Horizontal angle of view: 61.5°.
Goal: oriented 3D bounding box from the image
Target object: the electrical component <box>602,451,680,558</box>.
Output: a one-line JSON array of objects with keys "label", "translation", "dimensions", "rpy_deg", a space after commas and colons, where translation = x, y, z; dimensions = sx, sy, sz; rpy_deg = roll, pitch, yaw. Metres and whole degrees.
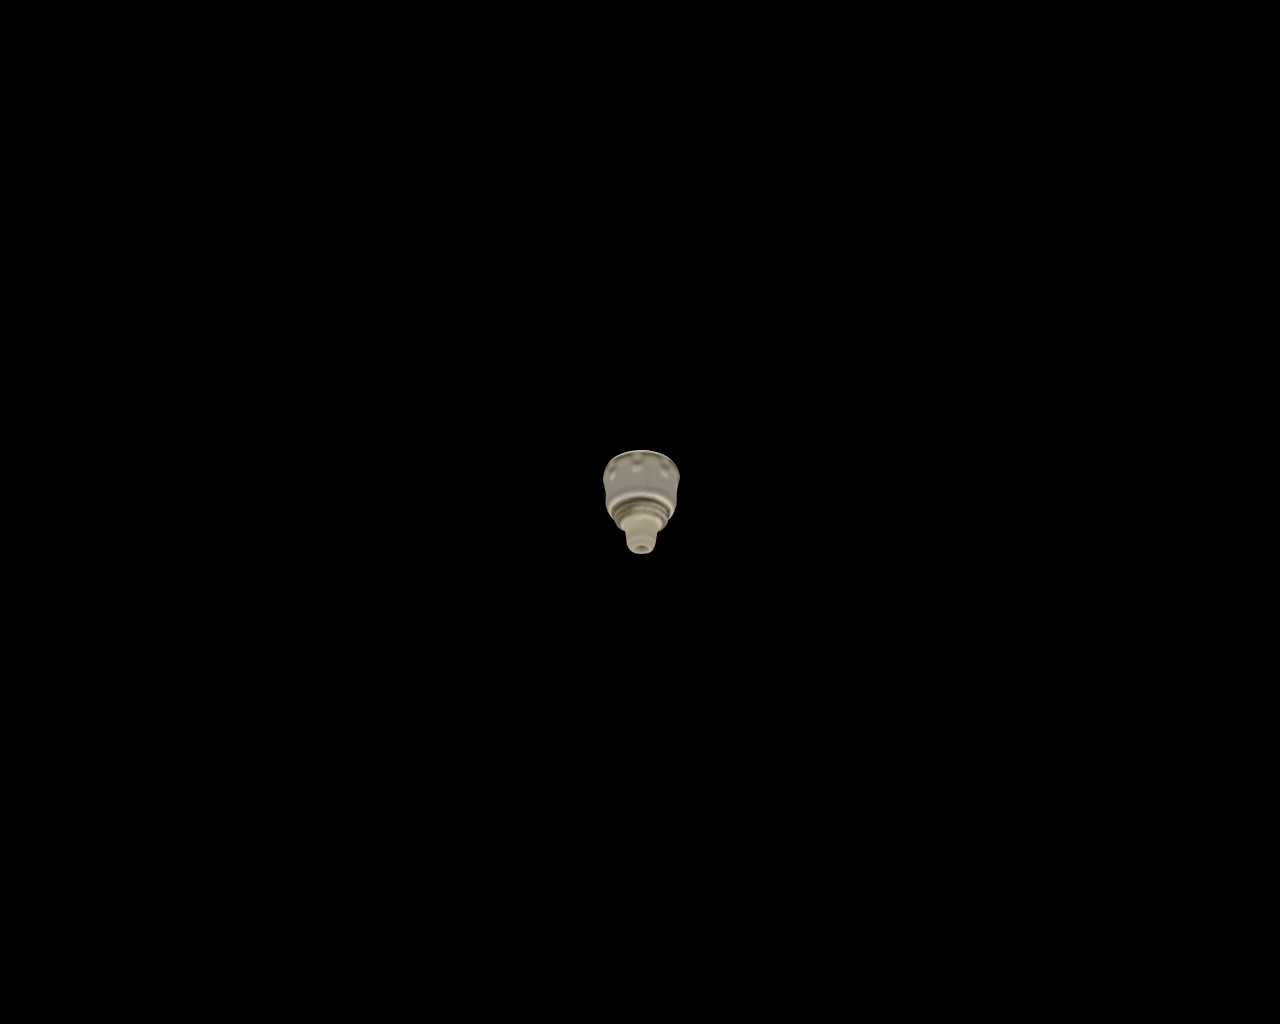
[{"label": "electrical component", "translation": [0.001, -0.003, 0.650], "dimensions": [0.048, 0.062, 0.048], "rpy_deg": [0, -33, 0]}]
